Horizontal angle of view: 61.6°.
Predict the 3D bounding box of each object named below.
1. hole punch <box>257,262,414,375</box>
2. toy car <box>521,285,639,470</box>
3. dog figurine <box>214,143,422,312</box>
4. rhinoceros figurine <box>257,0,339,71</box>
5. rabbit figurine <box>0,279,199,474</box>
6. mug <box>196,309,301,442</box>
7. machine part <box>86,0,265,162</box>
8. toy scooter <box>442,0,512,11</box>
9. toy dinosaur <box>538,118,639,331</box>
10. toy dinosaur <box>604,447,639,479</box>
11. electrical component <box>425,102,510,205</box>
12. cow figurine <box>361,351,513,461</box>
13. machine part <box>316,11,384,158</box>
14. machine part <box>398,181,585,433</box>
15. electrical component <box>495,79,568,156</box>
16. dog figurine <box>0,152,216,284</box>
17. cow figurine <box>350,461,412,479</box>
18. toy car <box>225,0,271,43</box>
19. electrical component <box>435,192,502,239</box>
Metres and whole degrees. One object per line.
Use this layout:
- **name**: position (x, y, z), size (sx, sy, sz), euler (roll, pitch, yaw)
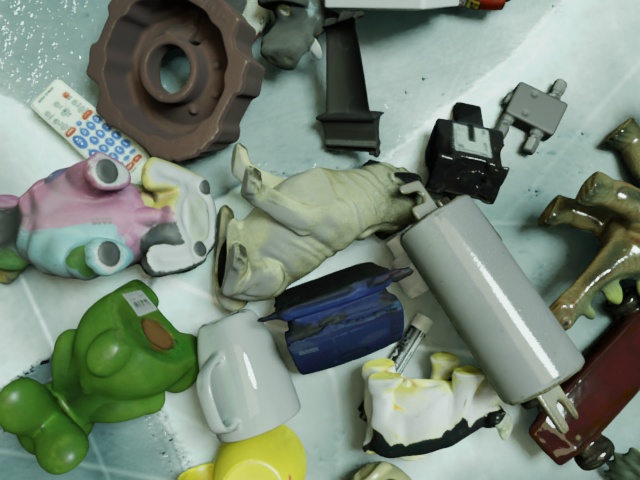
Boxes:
- **hole punch**: position (0.020, 0.079, 0.506), size (0.142, 0.116, 0.092), euler (-16, 90, -3)
- **toy car**: position (0.283, 0.133, 0.529), size (0.202, 0.053, 0.089), euler (-42, 80, -11)
- **dog figurine**: position (0.000, -0.001, 0.532), size (0.190, 0.121, 0.172), euler (9, 123, -21)
- **rhinoceros figurine**: position (-0.020, -0.267, 0.561), size (0.073, 0.112, 0.190), euler (7, 66, 23)
- **rabbit figurine**: position (-0.206, 0.141, 0.483), size (0.170, 0.159, 0.121), euler (-44, 95, 8)
- **mug**: position (-0.079, 0.123, 0.495), size (0.081, 0.109, 0.107), euler (-22, 84, 28)
- **machine part**: position (-0.143, -0.168, 0.536), size (0.180, 0.056, 0.179), euler (3, 100, 16)
- **toy scooter**: position (0.138, -0.326, 0.585), size (0.135, 0.075, 0.183), euler (-15, 85, 6)
- **toy dinosaur**: position (0.383, -0.052, 0.536), size (0.471, 0.105, 0.198), euler (-41, 88, -13)
- **toy dinosaur**: position (0.246, 0.317, 0.475), size (0.405, 0.131, 0.192), euler (-29, 71, -1)
- **electrical component**: position (0.149, -0.095, 0.559), size (0.075, 0.047, 0.119), euler (10, 41, -2)
- **cow figurine**: position (0.122, 0.159, 0.506), size (0.167, 0.068, 0.098), euler (-2, 95, -8)
- **machine part**: position (0.028, -0.154, 0.537), size (0.039, 0.084, 0.138), euler (-23, 119, -39)
- **machine part**: position (0.145, 0.049, 0.465), size (0.079, 0.079, 0.243), euler (-30, 76, -5)
- **electrical component**: position (0.230, -0.141, 0.585), size (0.063, 0.021, 0.094), euler (29, 83, 4)
- **dog figurine**: position (-0.235, -0.010, 0.521), size (0.219, 0.191, 0.108), euler (-8, 85, 32)
- **cow figurine**: position (0.013, 0.285, 0.487), size (0.127, 0.085, 0.195), euler (44, 85, -1)
- **toy car**: position (-0.145, -0.281, 0.582), size (0.202, 0.056, 0.073), euler (39, 89, 6)
- **electrical component**: position (0.141, -0.001, 0.545), size (0.102, 0.078, 0.045), euler (51, 127, 2)
